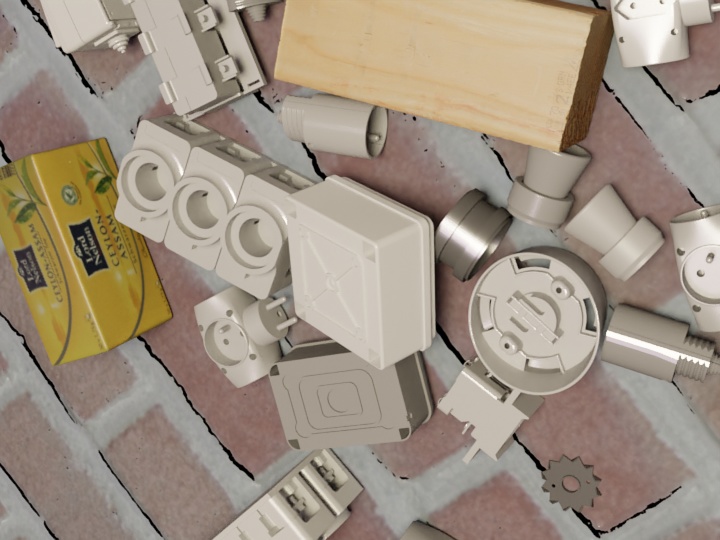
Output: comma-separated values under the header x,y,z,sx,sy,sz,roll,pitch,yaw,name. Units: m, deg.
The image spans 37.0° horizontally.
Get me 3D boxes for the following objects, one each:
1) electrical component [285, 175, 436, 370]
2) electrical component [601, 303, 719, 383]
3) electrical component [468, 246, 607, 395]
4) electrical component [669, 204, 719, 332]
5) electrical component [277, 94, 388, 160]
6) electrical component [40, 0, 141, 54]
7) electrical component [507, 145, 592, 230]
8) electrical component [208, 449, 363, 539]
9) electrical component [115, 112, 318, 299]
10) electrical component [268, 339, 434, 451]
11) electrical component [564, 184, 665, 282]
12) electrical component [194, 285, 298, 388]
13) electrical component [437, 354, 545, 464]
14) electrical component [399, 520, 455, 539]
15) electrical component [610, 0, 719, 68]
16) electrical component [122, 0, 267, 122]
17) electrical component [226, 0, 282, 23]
x,y,z,sx,sy,sz,roll,pitch,yaw,name
0.000,0.000,0.790,0.109,0.056,0.108,30,134,43,electrical component
0.214,0.055,0.750,0.081,0.043,0.043,18,111,19,electrical component
0.128,0.033,0.770,0.099,0.064,0.099,7,107,23,electrical component
0.255,-0.005,0.714,0.079,0.044,0.077,-14,98,26,electrical component
-0.025,-0.110,0.811,0.081,0.043,0.043,11,108,21,electrical component
-0.215,-0.214,0.858,0.061,0.062,0.096,-22,95,28,electrical component
0.132,-0.062,0.753,0.045,0.045,0.055,25,113,16,electrical component
-0.090,0.235,0.901,0.060,0.105,0.186,49,118,5,electrical component
-0.114,-0.052,0.857,0.150,0.062,0.089,28,114,15,electrical component
-0.006,0.094,0.851,0.113,0.057,0.078,-10,100,26,electrical component
0.176,-0.025,0.743,0.055,0.045,0.045,44,117,7,electrical component
-0.086,0.047,0.882,0.079,0.044,0.077,-27,92,28,electrical component
0.097,0.102,0.817,0.064,0.042,0.081,38,115,14,electrical component
0.056,0.257,0.877,0.077,0.043,0.079,33,115,13,electrical component
0.204,-0.174,0.690,0.079,0.043,0.077,-4,103,25,electrical component
-0.134,-0.183,0.829,0.079,0.063,0.121,-20,95,27,electrical component
-0.085,-0.227,0.806,0.043,0.043,0.081,-8,100,26,electrical component
